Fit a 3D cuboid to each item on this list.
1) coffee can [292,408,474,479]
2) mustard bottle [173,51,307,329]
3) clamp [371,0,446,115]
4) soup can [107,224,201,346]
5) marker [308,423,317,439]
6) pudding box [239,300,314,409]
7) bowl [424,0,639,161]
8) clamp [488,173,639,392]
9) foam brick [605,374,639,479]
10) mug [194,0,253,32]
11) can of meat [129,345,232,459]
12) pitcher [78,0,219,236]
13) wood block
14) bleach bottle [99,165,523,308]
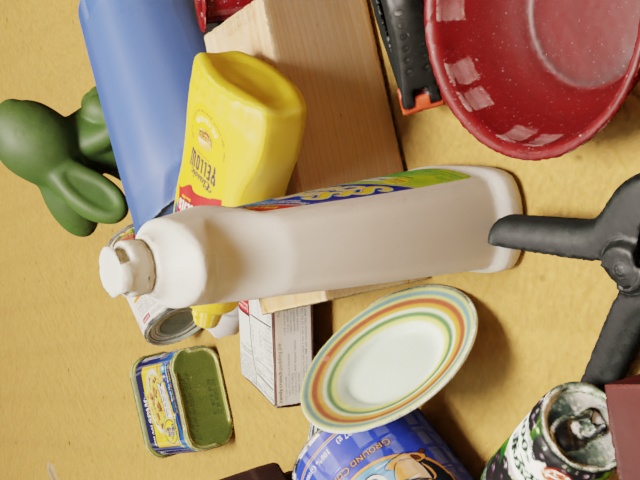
[{"bbox_3d":[0.060,0.186,0.708,0.140,0.102,0.103,51,136,36],"label":"coffee can"},{"bbox_3d":[-0.062,-0.022,0.713,0.096,0.058,0.192,43,132,40],"label":"mustard bottle"},{"bbox_3d":[0.040,-0.186,0.680,0.164,0.036,0.210,-100,-5,-76],"label":"clamp"},{"bbox_3d":[-0.153,0.040,1.009,0.102,0.068,0.069,60,140,27],"label":"soup can"},{"bbox_3d":[0.002,0.142,0.854,0.020,0.020,0.121,36,126,45],"label":"marker"},{"bbox_3d":[-0.036,0.069,0.860,0.090,0.039,0.113,-154,59,-65],"label":"pudding box"},{"bbox_3d":[0.128,-0.125,0.578,0.162,0.055,0.162,18,112,52],"label":"bowl"},{"bbox_3d":[0.161,0.005,0.572,0.120,0.039,0.172,52,137,13],"label":"clamp"},{"bbox_3d":[0.188,0.107,0.551,0.053,0.051,0.078,-9,90,57],"label":"foam brick"},{"bbox_3d":[-0.051,-0.209,0.766,0.117,0.081,0.093,95,164,-55],"label":"mug"},{"bbox_3d":[-0.131,0.153,1.015,0.084,0.057,0.102,-20,82,53],"label":"can of meat"},{"bbox_3d":[-0.117,-0.105,0.886,0.149,0.144,0.243,-41,60,38],"label":"pitcher"},{"bbox_3d":[-0.005,-0.060,0.755,0.090,0.090,0.206,-17,84,56],"label":"wood block"},{"bbox_3d":[-0.004,0.001,0.626,0.103,0.250,0.068,10,106,54],"label":"bleach bottle"}]
